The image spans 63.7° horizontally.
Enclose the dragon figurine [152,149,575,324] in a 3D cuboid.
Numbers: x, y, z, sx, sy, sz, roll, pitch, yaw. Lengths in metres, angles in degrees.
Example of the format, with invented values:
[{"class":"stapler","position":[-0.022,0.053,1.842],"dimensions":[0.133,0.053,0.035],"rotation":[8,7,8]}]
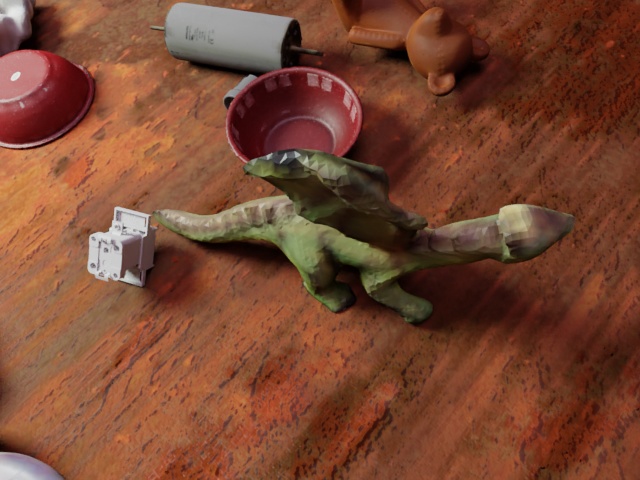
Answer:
[{"class":"dragon figurine","position":[0.001,-0.023,0.458],"dimensions":[0.410,0.238,0.124],"rotation":[8,69,8]}]

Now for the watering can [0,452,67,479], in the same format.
[{"class":"watering can","position":[-0.361,0.279,0.398],"dimensions":[0.350,0.102,0.228],"rotation":[-32,63,-12]}]

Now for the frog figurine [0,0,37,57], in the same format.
[{"class":"frog figurine","position":[-0.486,-0.315,0.753],"dimensions":[0.137,0.120,0.163],"rotation":[-7,26,9]}]
